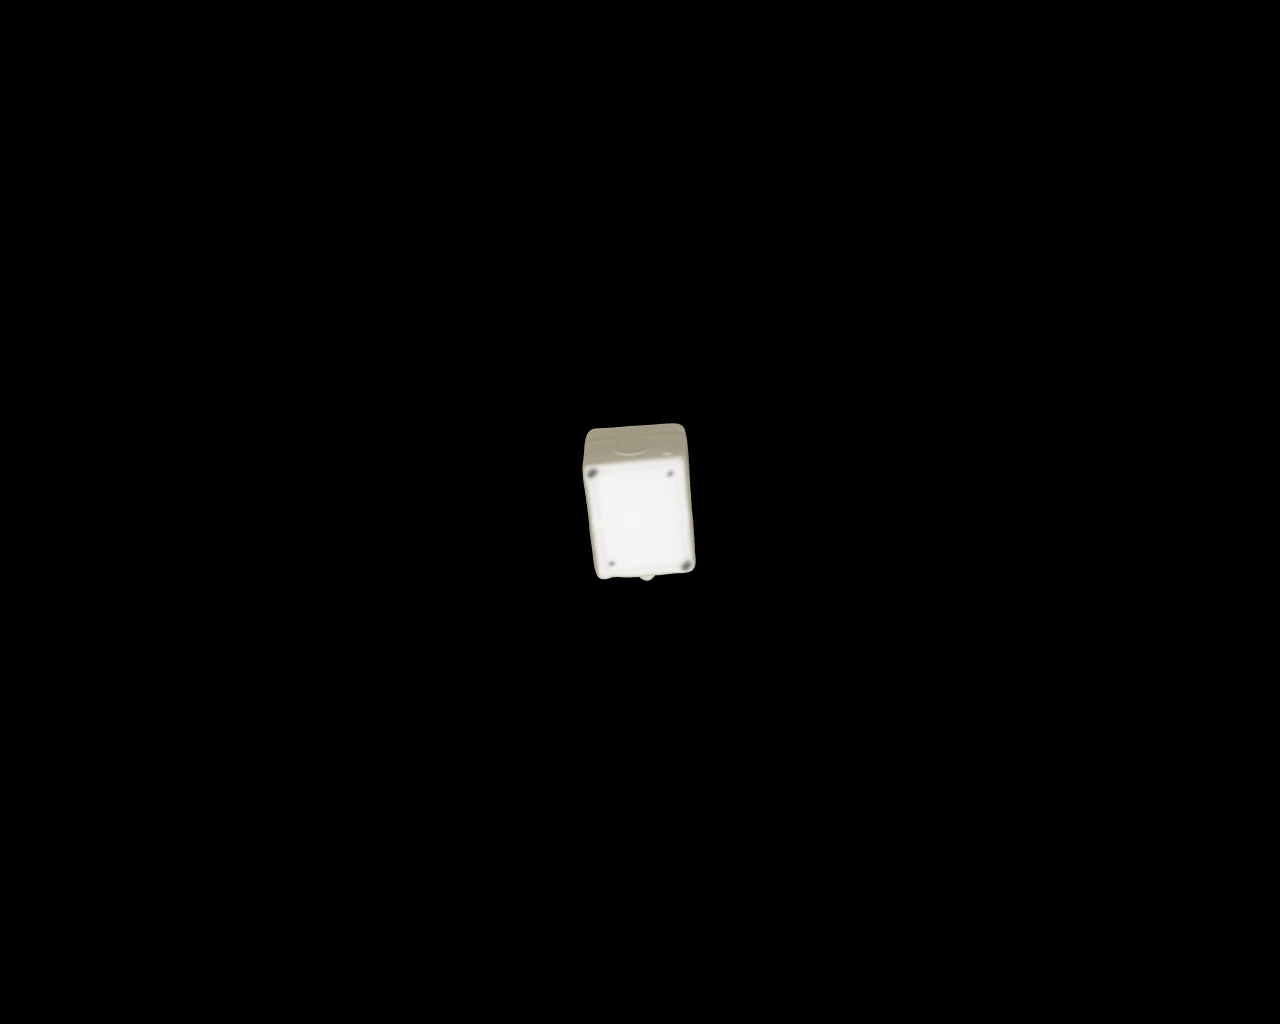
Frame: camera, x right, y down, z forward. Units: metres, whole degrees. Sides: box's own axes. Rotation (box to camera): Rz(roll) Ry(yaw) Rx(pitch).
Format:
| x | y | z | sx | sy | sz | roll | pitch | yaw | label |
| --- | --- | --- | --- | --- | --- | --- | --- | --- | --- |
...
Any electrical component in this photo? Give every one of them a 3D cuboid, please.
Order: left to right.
| x | y | z | sx | sy | sz | roll | pitch | yaw | label |
| --- | --- | --- | --- | --- | --- | --- | --- | --- | --- |
| 0.001 | -0.003 | 0.650 | 0.062 | 0.096 | 0.061 | -4 | 28 | 2 | electrical component |
